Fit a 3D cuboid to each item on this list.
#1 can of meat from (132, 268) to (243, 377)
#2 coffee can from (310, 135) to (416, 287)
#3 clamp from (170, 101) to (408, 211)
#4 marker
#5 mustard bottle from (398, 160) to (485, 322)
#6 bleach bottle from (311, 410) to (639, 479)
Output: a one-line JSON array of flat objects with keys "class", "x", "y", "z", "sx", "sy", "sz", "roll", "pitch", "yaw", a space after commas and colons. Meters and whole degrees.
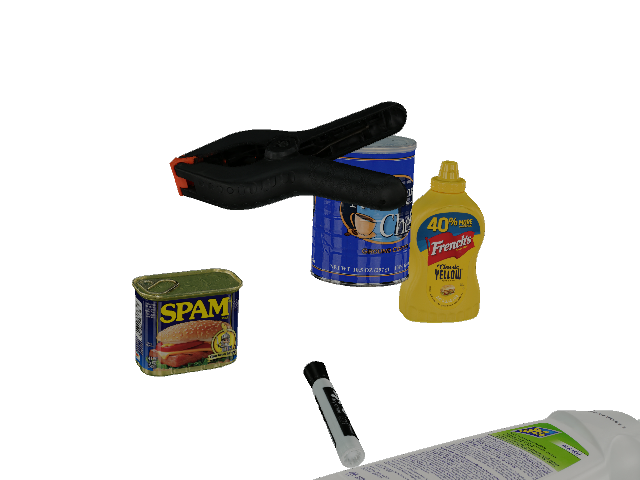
[{"class": "can of meat", "x": -0.128, "y": 0.078, "z": 1.023, "sx": 0.101, "sy": 0.084, "sz": 0.058, "roll": -5, "pitch": 20, "yaw": -25}, {"class": "coffee can", "x": 0.043, "y": -0.033, "z": 1.084, "sx": 0.103, "sy": 0.140, "sz": 0.103, "roll": 2, "pitch": 13, "yaw": -1}, {"class": "clamp", "x": -0.016, "y": -0.059, "z": 0.748, "sx": 0.171, "sy": 0.039, "sz": 0.120, "roll": 2, "pitch": 30, "yaw": 14}, {"class": "marker", "x": 0.009, "y": 0.132, "z": 0.834, "sx": 0.020, "sy": 0.020, "sz": 0.121, "roll": 0, "pitch": 27, "yaw": -16}, {"class": "mustard bottle", "x": 0.147, "y": 0.000, "z": 1.271, "sx": 0.096, "sy": 0.192, "sz": 0.058, "roll": -1, "pitch": 15, "yaw": -11}, {"class": "bleach bottle", "x": 0.113, "y": 0.146, "z": 0.601, "sx": 0.250, "sy": 0.068, "sz": 0.103, "roll": -10, "pitch": 21, "yaw": -31}]
